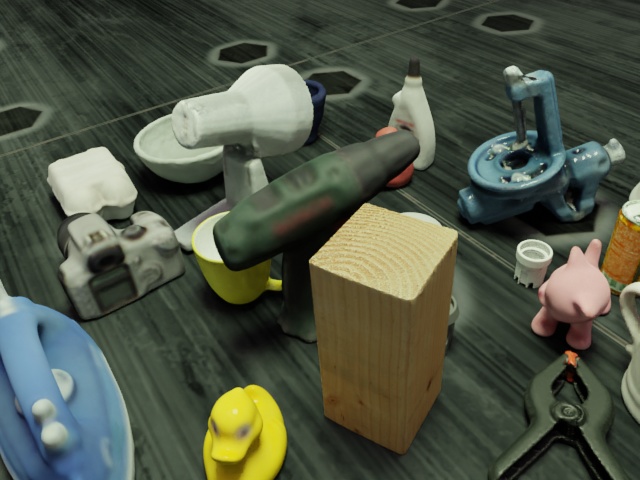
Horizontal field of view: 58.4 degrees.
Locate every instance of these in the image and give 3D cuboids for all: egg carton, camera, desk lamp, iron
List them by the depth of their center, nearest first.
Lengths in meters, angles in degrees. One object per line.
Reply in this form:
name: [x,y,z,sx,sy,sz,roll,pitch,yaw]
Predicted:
iron: [-0.244,0.144,0.516,0.119,0.142,0.257,-26,44,-25]
camera: [-0.266,0.005,0.721,0.143,0.101,0.136,-28,45,-26]
desk lamp: [-0.105,-0.106,0.752,0.117,0.214,0.204,26,48,32]
egg carton: [-0.339,-0.079,0.856,0.107,0.069,0.149,-26,44,-24]

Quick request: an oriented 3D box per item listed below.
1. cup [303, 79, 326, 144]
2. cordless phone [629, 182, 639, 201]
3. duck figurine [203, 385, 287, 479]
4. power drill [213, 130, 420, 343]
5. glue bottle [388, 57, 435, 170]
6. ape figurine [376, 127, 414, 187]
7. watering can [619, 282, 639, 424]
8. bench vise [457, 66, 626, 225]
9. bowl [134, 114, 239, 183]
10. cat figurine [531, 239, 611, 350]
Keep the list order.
cup: [-0.039,-0.203,0.960,0.091,0.095,0.118,16,44,24]
cordless phone: [0.456,-0.080,0.690,0.094,0.185,0.147,-1,39,4]
duck figurine: [-0.071,0.168,0.515,0.077,0.086,0.104,3,40,10]
power drill: [0.006,0.002,0.614,0.230,0.209,0.075,-22,42,-20]
glue bottle: [0.139,-0.193,0.869,0.077,0.173,0.037,24,47,30]
ape figurine: [0.102,-0.127,0.856,0.076,0.092,0.078,15,43,23]
watering can: [0.345,0.087,0.490,0.172,0.194,0.101,22,46,29]
bench vise: [0.284,-0.127,0.737,0.208,0.220,0.121,-18,41,-16]
bowl: [-0.203,-0.139,0.912,0.167,0.075,0.167,-3,39,2]
cat figurine: [0.272,0.050,0.602,0.067,0.118,0.128,21,46,28]
